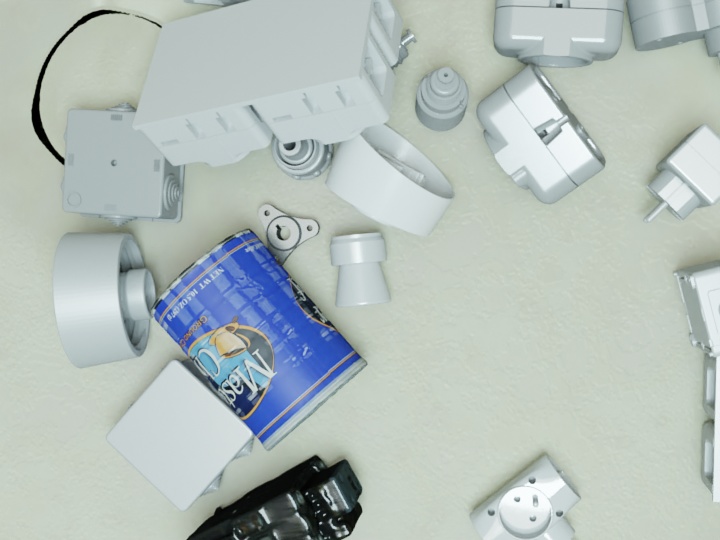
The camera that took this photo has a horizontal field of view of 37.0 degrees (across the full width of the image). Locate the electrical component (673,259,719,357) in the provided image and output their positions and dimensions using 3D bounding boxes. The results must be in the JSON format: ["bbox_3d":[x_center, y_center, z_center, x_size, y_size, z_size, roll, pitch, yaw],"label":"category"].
[{"bbox_3d":[0.272,0.024,0.781,0.061,0.096,0.061,-14,90,8],"label":"electrical component"}]

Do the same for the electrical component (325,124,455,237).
[{"bbox_3d":[0.024,-0.070,0.818,0.099,0.099,0.064,29,101,7],"label":"electrical component"}]

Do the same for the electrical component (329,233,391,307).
[{"bbox_3d":[0.000,0.000,0.847,0.045,0.045,0.055,-6,90,9],"label":"electrical component"}]

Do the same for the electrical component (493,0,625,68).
[{"bbox_3d":[0.150,-0.187,0.816,0.095,0.054,0.059,4,92,8],"label":"electrical component"}]

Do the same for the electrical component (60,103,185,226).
[{"bbox_3d":[-0.191,-0.085,0.872,0.100,0.048,0.099,4,92,8],"label":"electrical component"}]

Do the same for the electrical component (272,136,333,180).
[{"bbox_3d":[-0.049,-0.096,0.843,0.048,0.062,0.048,0,91,8],"label":"electrical component"}]

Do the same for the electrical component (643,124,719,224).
[{"bbox_3d":[0.241,-0.062,0.799,0.047,0.066,0.076,45,97,5],"label":"electrical component"}]

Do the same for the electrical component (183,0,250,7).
[{"bbox_3d":[-0.070,-0.252,0.843,0.150,0.062,0.089,8,92,8],"label":"electrical component"}]

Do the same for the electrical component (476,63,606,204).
[{"bbox_3d":[0.134,-0.100,0.814,0.059,0.053,0.095,-36,93,20],"label":"electrical component"}]

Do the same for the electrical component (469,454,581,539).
[{"bbox_3d":[0.139,0.197,0.831,0.077,0.044,0.079,-40,86,7],"label":"electrical component"}]

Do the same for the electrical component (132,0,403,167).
[{"bbox_3d":[-0.066,-0.146,0.806,0.186,0.060,0.105,-8,55,24],"label":"electrical component"}]

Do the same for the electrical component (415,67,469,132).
[{"bbox_3d":[0.063,-0.134,0.821,0.040,0.078,0.040,0,79,1],"label":"electrical component"}]

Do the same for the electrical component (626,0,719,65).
[{"bbox_3d":[0.274,-0.180,0.798,0.138,0.052,0.073,-11,89,9],"label":"electrical component"}]

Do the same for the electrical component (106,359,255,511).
[{"bbox_3d":[-0.140,0.130,0.869,0.100,0.048,0.099,42,96,5],"label":"electrical component"}]

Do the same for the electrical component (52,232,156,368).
[{"bbox_3d":[-0.195,0.021,0.848,0.060,0.108,0.108,-5,91,2],"label":"electrical component"}]

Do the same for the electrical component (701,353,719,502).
[{"bbox_3d":[0.352,0.116,0.790,0.186,0.060,0.105,1,91,8],"label":"electrical component"}]

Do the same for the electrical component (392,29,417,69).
[{"bbox_3d":[0.010,-0.161,0.844,0.078,0.040,0.040,-35,86,8],"label":"electrical component"}]
